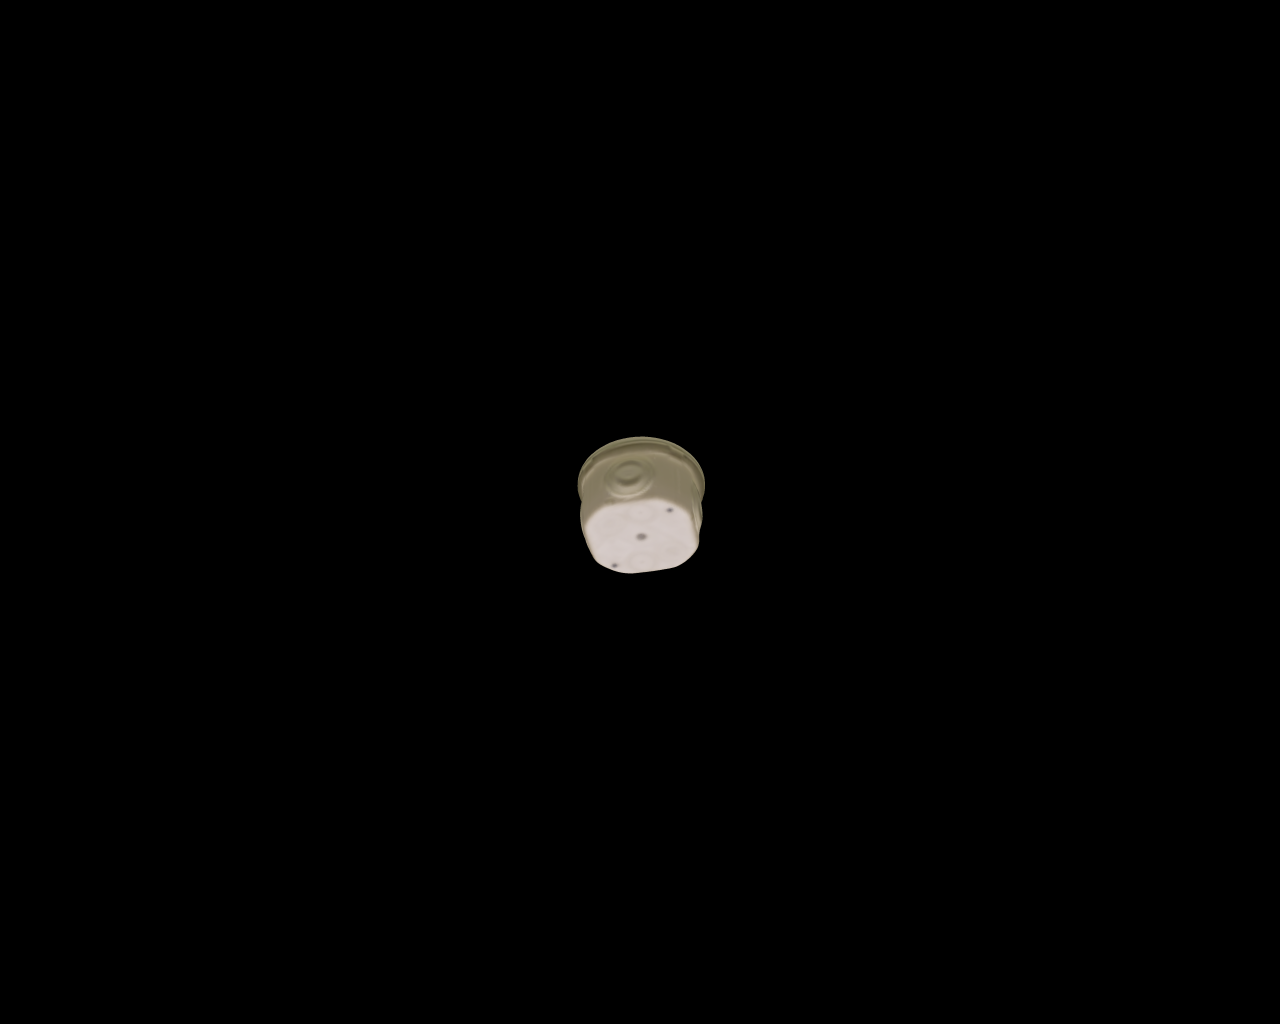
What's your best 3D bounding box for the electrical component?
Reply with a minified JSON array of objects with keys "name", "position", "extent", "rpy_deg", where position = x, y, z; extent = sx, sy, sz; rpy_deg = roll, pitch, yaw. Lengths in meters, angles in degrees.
[{"name":"electrical component","position":[0.001,-0.003,0.650],"extent":[0.080,0.051,0.080],"rpy_deg":[0,-43,0]}]
